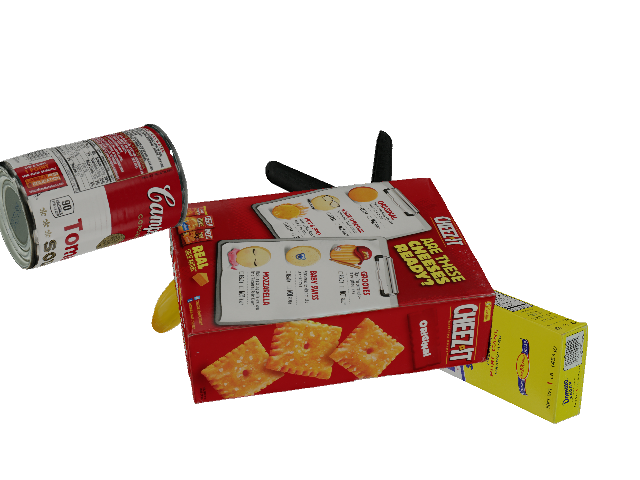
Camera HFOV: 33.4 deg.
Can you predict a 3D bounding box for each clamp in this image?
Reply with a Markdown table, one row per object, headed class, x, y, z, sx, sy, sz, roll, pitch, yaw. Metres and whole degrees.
| class | x | y | z | sx | sy | sz | roll | pitch | yaw |
| --- | --- | --- | --- | --- | --- | --- | --- | --- | --- |
| clamp | 0.043 | -0.035 | 1.177 | 0.164 | 0.210 | 0.036 | -13 | -37 | -21 |

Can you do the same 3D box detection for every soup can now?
| class | x | y | z | sx | sy | sz | roll | pitch | yaw |
| --- | --- | --- | --- | --- | --- | --- | --- | --- | --- |
| soup can | -0.142 | -0.028 | 0.655 | 0.102 | 0.068 | 0.069 | -18 | 9 | -30 |

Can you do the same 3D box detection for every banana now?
| class | x | y | z | sx | sy | sz | roll | pitch | yaw |
| --- | --- | --- | --- | --- | --- | --- | --- | --- | --- |
| banana | -0.088 | 0.041 | 1.029 | 0.198 | 0.069 | 0.037 | -16 | 22 | 19 |

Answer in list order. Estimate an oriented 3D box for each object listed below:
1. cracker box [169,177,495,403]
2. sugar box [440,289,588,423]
| class | x | y | z | sx | sy | sz | roll | pitch | yaw |
| --- | --- | --- | --- | --- | --- | --- | --- | --- | --- |
| cracker box | 0.001 | 0.032 | 0.793 | 0.213 | 0.072 | 0.164 | -6 | 35 | -9 |
| sugar box | 0.174 | 0.101 | 1.040 | 0.048 | 0.093 | 0.177 | -12 | 21 | -40 |
